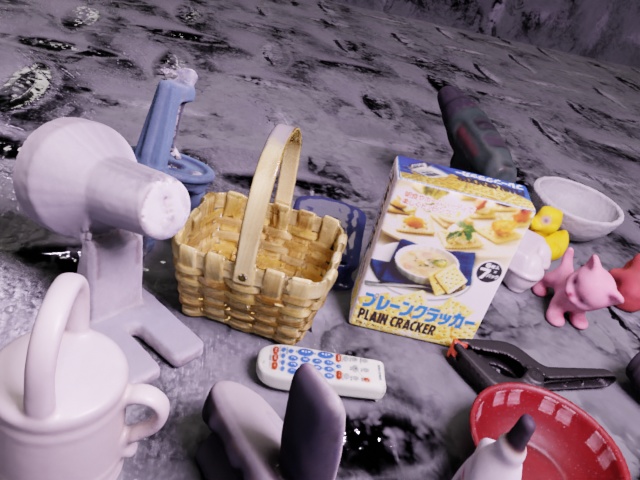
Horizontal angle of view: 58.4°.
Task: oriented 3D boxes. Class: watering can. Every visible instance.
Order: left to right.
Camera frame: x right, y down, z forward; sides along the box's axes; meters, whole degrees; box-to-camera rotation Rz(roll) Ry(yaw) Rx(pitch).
[{"bbox_3d":[-0.206,0.112,0.434,0.173,0.194,0.100,-2,37,-25],"label":"watering can"}]

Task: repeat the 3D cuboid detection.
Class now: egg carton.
[{"bbox_3d":[0.283,0.015,0.896,0.150,0.069,0.107,30,36,22],"label":"egg carton"}]

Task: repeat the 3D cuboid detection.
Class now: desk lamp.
[{"bbox_3d":[-0.204,0.004,0.579,0.202,0.213,0.118,33,37,25],"label":"desk lamp"}]

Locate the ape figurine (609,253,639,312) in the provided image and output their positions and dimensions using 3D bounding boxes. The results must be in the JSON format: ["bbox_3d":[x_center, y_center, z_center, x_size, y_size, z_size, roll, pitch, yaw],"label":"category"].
[{"bbox_3d":[0.492,0.061,0.894,0.077,0.092,0.076,27,35,18],"label":"ape figurine"}]

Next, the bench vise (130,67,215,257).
[{"bbox_3d":[-0.200,-0.096,0.723,0.121,0.220,0.207,14,33,-2],"label":"bench vise"}]

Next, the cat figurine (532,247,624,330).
[{"bbox_3d":[0.370,0.063,0.815,0.067,0.118,0.127,9,33,-9],"label":"cat figurine"}]

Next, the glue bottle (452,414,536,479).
[{"bbox_3d":[0.134,0.199,0.463,0.037,0.173,0.078,18,33,4],"label":"glue bottle"}]

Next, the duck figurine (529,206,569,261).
[{"bbox_3d":[0.381,-0.017,0.969,0.105,0.086,0.077,3,35,-18],"label":"duck figurine"}]

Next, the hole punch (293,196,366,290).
[{"bbox_3d":[0.007,0.003,0.780,0.108,0.091,0.101,13,33,-4],"label":"hole punch"}]

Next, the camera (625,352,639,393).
[{"bbox_3d":[0.459,0.181,0.691,0.143,0.101,0.136,-6,38,-29],"label":"camera"}]

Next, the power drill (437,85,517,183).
[{"bbox_3d":[0.225,-0.117,0.942,0.076,0.208,0.229,-1,36,-23],"label":"power drill"}]

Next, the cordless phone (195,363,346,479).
[{"bbox_3d":[-0.032,0.147,0.462,0.094,0.185,0.147,-14,43,-37],"label":"cordless phone"}]

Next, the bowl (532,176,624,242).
[{"bbox_3d":[0.462,-0.047,1.058,0.167,0.075,0.167,11,33,-7],"label":"bowl"}]
